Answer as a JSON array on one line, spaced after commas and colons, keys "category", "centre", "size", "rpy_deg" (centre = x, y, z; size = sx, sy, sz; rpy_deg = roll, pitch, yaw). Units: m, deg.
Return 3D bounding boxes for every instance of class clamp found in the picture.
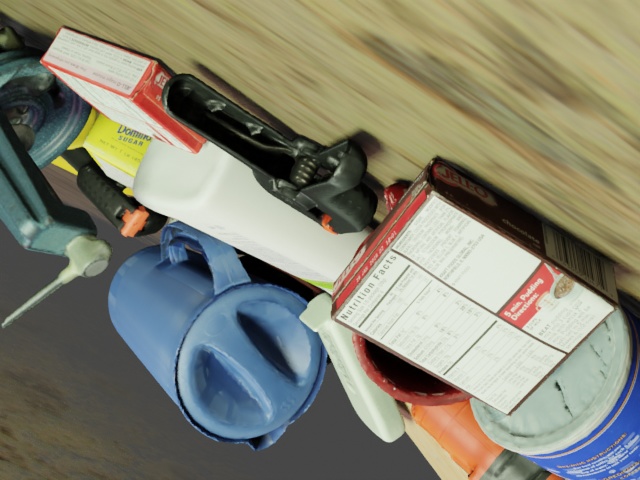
[{"category": "clamp", "centre": [-0.204, -0.057, 1.026], "size": [0.164, 0.036, 0.210], "rpy_deg": [32, -172, -21]}, {"category": "clamp", "centre": [-0.004, -0.036, 0.600], "size": [0.120, 0.039, 0.171], "rpy_deg": [30, 178, 31]}]

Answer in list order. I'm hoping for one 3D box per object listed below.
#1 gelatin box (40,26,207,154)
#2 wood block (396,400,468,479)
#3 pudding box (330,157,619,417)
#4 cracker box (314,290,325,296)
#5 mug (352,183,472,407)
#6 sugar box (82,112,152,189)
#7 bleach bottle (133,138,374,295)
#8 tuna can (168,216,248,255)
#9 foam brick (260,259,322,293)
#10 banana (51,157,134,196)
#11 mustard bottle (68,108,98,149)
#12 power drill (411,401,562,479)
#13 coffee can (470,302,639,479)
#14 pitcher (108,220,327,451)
[{"category": "gelatin box", "centre": [-0.116, -0.092, 0.655], "size": [0.089, 0.030, 0.073], "rpy_deg": [23, 169, 33]}, {"category": "wood block", "centre": [0.129, 0.152, 0.907], "size": [0.206, 0.090, 0.090], "rpy_deg": [53, 166, -15]}, {"category": "pudding box", "centre": [0.074, 0.026, 0.524], "size": [0.113, 0.090, 0.039], "rpy_deg": [31, -149, -11]}, {"category": "cracker box", "centre": [0.076, 0.095, 1.055], "size": [0.164, 0.072, 0.214], "rpy_deg": [31, 173, -12]}, {"category": "mug", "centre": [0.056, 0.024, 0.597], "size": [0.081, 0.093, 0.117], "rpy_deg": [-106, -3, -72]}, {"category": "sugar box", "centre": [-0.137, -0.061, 0.884], "size": [0.093, 0.048, 0.176], "rpy_deg": [29, 176, -4]}, {"category": "bleach bottle", "centre": [-0.005, 0.001, 0.756], "size": [0.250, 0.068, 0.103], "rpy_deg": [32, 170, -38]}, {"category": "tuna can", "centre": [-0.107, -0.012, 1.055], "size": [0.086, 0.034, 0.086], "rpy_deg": [15, -178, -1]}, {"category": "foam brick", "centre": [-0.019, 0.002, 0.847], "size": [0.053, 0.051, 0.078], "rpy_deg": [26, 172, 20]}, {"category": "banana", "centre": [-0.269, -0.097, 1.160], "size": [0.198, 0.037, 0.069], "rpy_deg": [27, -169, 18]}, {"category": "mustard bottle", "centre": [-0.275, -0.126, 0.881], "size": [0.192, 0.058, 0.096], "rpy_deg": [22, -176, 40]}, {"category": "power drill", "centre": [0.159, 0.165, 0.754], "size": [0.184, 0.057, 0.187], "rpy_deg": [43, -175, 21]}, {"category": "coffee can", "centre": [0.169, 0.097, 0.618], "size": [0.140, 0.103, 0.103], "rpy_deg": [33, 171, -34]}, {"category": "pitcher", "centre": [-0.106, 0.067, 0.940], "size": [0.144, 0.149, 0.243], "rpy_deg": [29, 177, -29]}]
